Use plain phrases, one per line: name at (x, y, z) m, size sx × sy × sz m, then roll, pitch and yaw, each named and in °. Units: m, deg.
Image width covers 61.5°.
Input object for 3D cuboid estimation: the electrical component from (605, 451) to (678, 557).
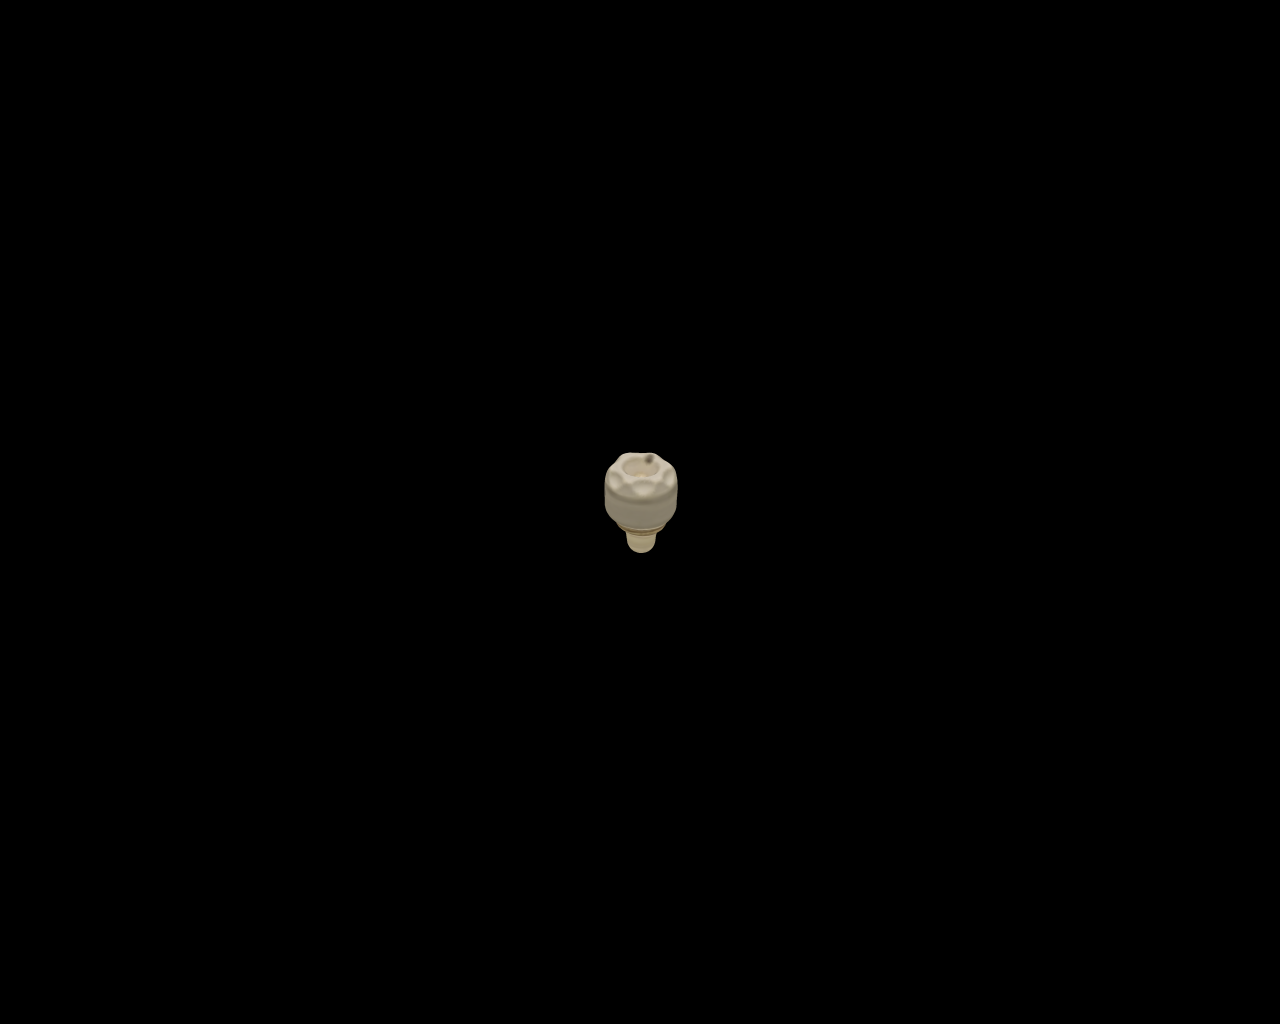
electrical component at (0.001, -0.003, 0.650) m, size 0.043 × 0.062 × 0.043 m, roll 0°, pitch 34°, yaw 0°
